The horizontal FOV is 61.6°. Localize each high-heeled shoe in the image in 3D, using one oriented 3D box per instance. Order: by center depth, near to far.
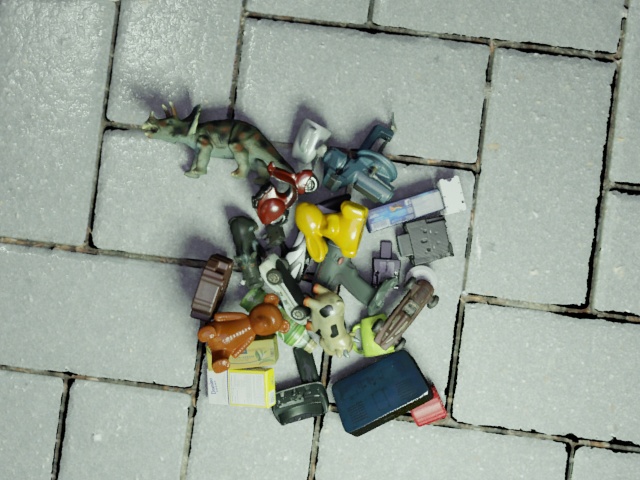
[{"bbox_3d":[-0.003,-0.004,1.364,0.249,0.086,0.145,-31,80,11],"label":"high-heeled shoe"}]

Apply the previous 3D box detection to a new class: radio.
[{"bbox_3d":[0.150,0.376,1.331,0.230,0.073,0.131,-29,58,6],"label":"radio"}]

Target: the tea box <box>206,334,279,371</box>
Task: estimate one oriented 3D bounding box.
[{"bbox_3d":[-0.193,0.283,1.360,0.170,0.098,0.068,-5,89,2],"label":"tea box"}]

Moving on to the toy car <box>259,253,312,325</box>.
[{"bbox_3d":[-0.081,0.122,1.337,0.056,0.073,0.201,-22,111,26],"label":"toy car"}]

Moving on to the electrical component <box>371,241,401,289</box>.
[{"bbox_3d":[0.172,0.064,1.383,0.075,0.048,0.119,7,91,1],"label":"electrical component"}]

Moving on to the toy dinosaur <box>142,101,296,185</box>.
[{"bbox_3d":[-0.231,-0.245,1.364,0.405,0.131,0.192,5,90,-6],"label":"toy dinosaur"}]

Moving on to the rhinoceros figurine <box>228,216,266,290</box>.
[{"bbox_3d":[-0.179,0.030,1.357,0.073,0.112,0.190,-14,81,-2],"label":"rhinoceros figurine"}]

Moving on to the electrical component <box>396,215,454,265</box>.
[{"bbox_3d":[0.265,0.003,1.377,0.134,0.058,0.115,-14,87,0],"label":"electrical component"}]

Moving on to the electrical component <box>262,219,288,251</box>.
[{"bbox_3d":[-0.112,-0.016,1.369,0.094,0.021,0.063,-38,53,28],"label":"electrical component"}]

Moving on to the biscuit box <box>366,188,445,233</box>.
[{"bbox_3d":[0.211,-0.074,1.376,0.203,0.063,0.059,-17,90,1],"label":"biscuit box"}]

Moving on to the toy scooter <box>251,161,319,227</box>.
[{"bbox_3d":[-0.103,-0.120,1.301,0.184,0.075,0.135,-42,129,15],"label":"toy scooter"}]

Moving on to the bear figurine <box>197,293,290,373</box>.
[{"bbox_3d":[-0.173,0.213,1.265,0.196,0.132,0.120,-19,99,-1],"label":"bear figurine"}]

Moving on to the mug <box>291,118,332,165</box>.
[{"bbox_3d":[-0.028,-0.246,1.365,0.081,0.109,0.107,27,103,-4],"label":"mug"}]

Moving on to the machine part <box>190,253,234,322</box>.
[{"bbox_3d":[-0.264,0.119,1.329,0.056,0.179,0.179,20,90,-2],"label":"machine part"}]

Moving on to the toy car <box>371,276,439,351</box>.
[{"bbox_3d":[0.208,0.180,1.311,0.089,0.053,0.202,42,76,-2],"label":"toy car"}]

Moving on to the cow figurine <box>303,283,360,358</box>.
[{"bbox_3d":[0.031,0.210,1.324,0.127,0.194,0.085,21,45,27],"label":"cow figurine"}]

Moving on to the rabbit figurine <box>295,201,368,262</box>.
[{"bbox_3d":[0.018,-0.032,1.294,0.173,0.122,0.162,18,105,4],"label":"rabbit figurine"}]

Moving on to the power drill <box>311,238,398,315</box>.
[{"bbox_3d":[0.088,0.074,1.340,0.207,0.086,0.232,31,98,19],"label":"power drill"}]

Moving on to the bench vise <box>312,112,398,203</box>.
[{"bbox_3d":[0.113,-0.209,1.358,0.224,0.128,0.240,29,69,10],"label":"bench vise"}]

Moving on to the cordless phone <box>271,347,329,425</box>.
[{"bbox_3d":[-0.064,0.369,1.376,0.147,0.088,0.184,-16,77,3],"label":"cordless phone"}]
